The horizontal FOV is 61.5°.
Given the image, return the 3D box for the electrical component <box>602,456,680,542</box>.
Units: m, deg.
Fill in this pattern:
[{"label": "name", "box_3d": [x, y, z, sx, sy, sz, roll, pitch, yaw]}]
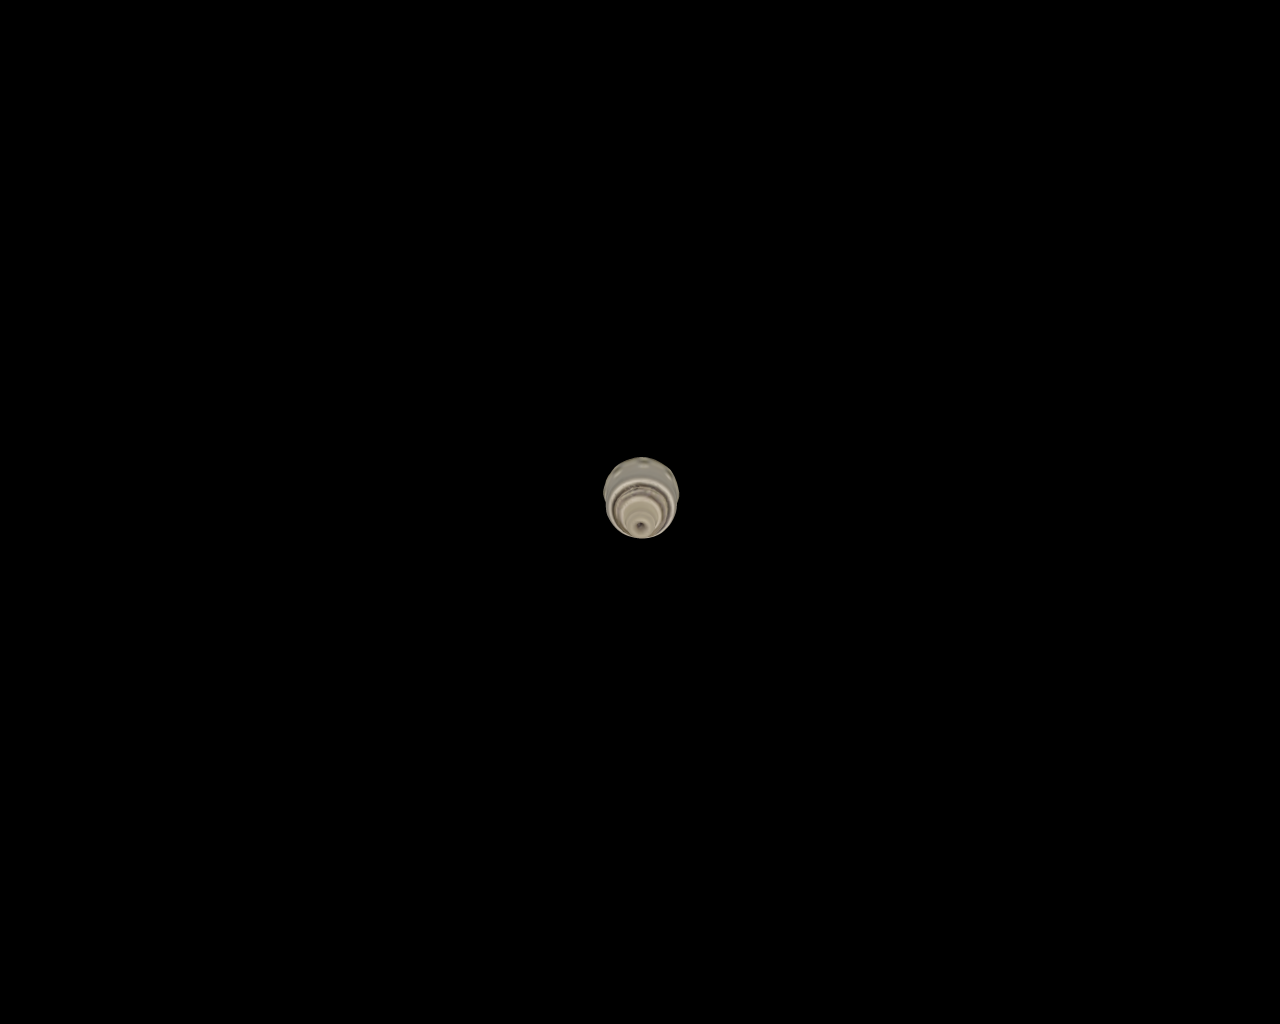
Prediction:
[{"label": "electrical component", "box_3d": [0.001, -0.003, 0.650, 0.048, 0.048, 0.062, 0, 24, 0]}]
